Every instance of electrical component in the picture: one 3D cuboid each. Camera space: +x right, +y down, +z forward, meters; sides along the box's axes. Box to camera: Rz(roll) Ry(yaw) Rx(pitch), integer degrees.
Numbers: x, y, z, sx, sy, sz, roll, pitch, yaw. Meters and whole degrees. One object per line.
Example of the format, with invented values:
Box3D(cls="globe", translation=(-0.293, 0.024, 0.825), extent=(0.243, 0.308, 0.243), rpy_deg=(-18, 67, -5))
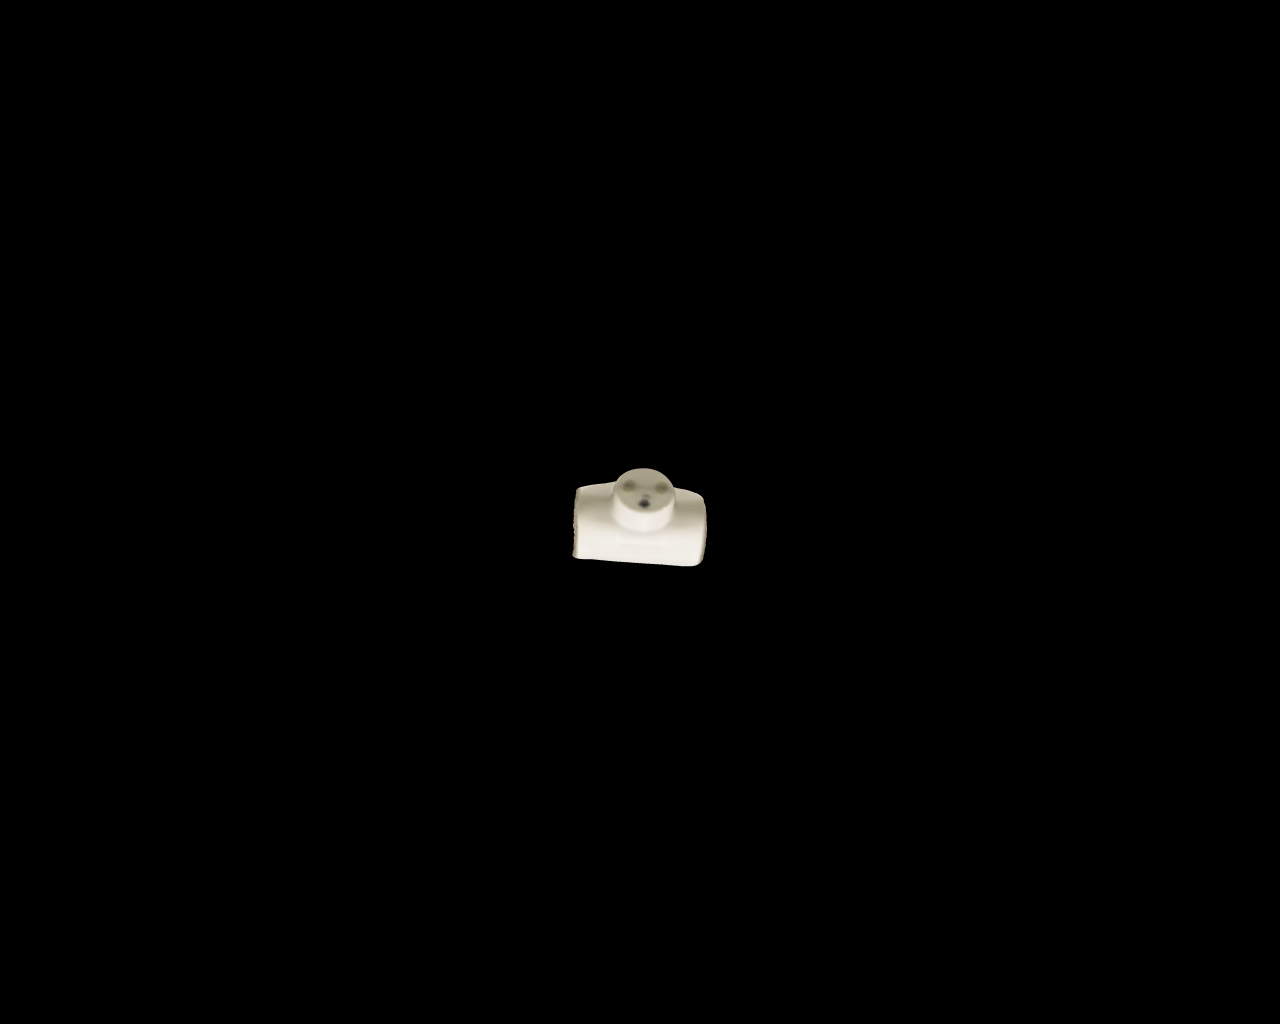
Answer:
Box3D(cls="electrical component", translation=(0.001, -0.003, 0.650), extent=(0.077, 0.043, 0.079), rpy_deg=(4, -39, -4))
